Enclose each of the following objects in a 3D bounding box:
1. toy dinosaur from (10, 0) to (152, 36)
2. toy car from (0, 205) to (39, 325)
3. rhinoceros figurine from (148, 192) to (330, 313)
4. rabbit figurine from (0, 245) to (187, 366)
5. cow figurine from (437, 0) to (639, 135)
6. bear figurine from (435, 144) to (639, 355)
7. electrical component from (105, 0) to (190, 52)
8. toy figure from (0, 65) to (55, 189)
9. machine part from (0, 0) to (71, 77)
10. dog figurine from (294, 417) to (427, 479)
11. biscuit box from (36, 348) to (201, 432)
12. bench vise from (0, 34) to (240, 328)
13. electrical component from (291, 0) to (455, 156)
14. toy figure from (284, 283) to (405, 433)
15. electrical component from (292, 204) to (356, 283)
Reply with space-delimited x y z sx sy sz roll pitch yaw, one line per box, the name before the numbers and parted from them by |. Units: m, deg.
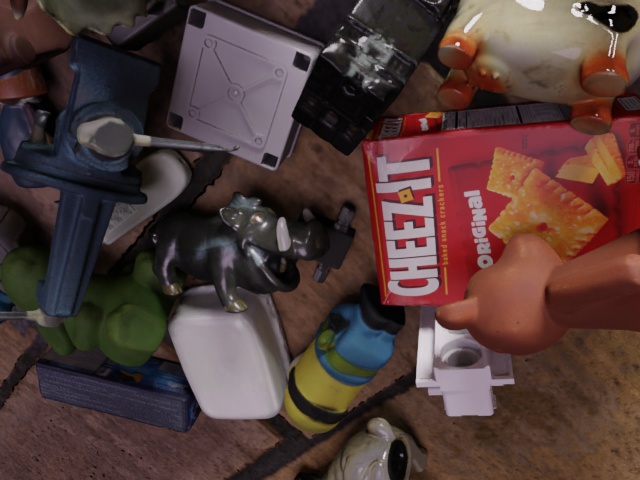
toy dinosaur | -0.071 -0.261 0.285 0.405 0.192 0.131 -37 78 -1
toy car | -0.372 0.016 0.596 0.103 0.109 0.161 -20 122 4
rhinoceros figurine | -0.080 0.008 0.525 0.191 0.073 0.112 3 101 28
rabbit figurine | -0.252 0.058 0.581 0.170 0.121 0.159 27 144 -19
cow figurine | 0.190 -0.143 0.367 0.195 0.127 0.085 15 165 23
bear figurine | 0.186 0.018 0.380 0.120 0.132 0.196 17 163 -34
electrical component | -0.137 -0.190 0.428 0.078 0.102 0.045 -27 105 15
toy figure | -0.290 -0.128 0.520 0.064 0.058 0.154 2 114 6
machine part | -0.264 -0.209 0.406 0.056 0.179 0.179 -13 114 17
dog figurine | 0.023 0.294 0.661 0.191 0.121 0.172 -7 84 36
biscuit box | -0.247 0.181 0.677 0.203 0.059 0.062 12 119 8
bench vise | -0.196 -0.035 0.446 0.224 0.129 0.240 21 97 48
electrical component | 0.036 -0.130 0.394 0.058 0.134 0.115 36 77 -5
toy figure | 0.020 0.128 0.565 0.082 0.089 0.180 35 123 -1
electrical component | -0.001 -0.002 0.538 0.063 0.021 0.094 24 121 0
